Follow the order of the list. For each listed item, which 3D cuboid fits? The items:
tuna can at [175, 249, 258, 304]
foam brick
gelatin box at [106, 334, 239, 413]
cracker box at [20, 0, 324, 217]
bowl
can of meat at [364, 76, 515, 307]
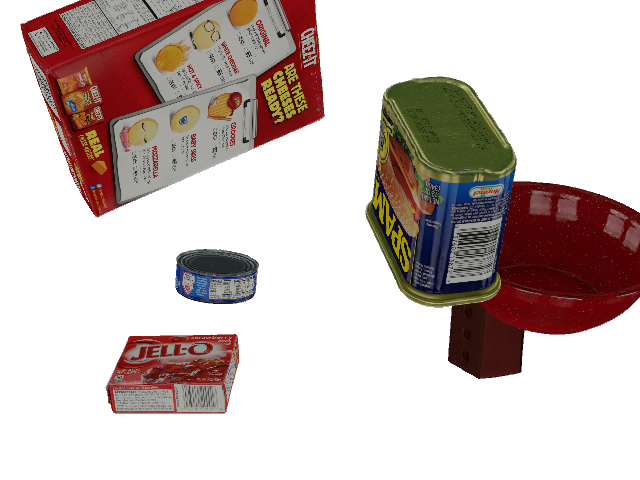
[{"bbox_3d":[-0.108,0.037,1.112,0.086,0.034,0.086,6,16,-2],"label":"tuna can"},{"bbox_3d":[0.157,0.084,1.009,0.051,0.078,0.053,-7,18,-29],"label":"foam brick"},{"bbox_3d":[-0.111,0.100,0.814,0.089,0.030,0.073,-1,24,5],"label":"gelatin box"},{"bbox_3d":[-0.109,-0.131,0.839,0.213,0.072,0.164,-26,-35,-15],"label":"cracker box"},{"bbox_3d":[0.159,0.018,0.749,0.162,0.055,0.162,2,30,-1],"label":"bowl"},{"bbox_3d":[0.064,-0.029,0.577,0.057,0.084,0.102,-6,38,-12],"label":"can of meat"}]
